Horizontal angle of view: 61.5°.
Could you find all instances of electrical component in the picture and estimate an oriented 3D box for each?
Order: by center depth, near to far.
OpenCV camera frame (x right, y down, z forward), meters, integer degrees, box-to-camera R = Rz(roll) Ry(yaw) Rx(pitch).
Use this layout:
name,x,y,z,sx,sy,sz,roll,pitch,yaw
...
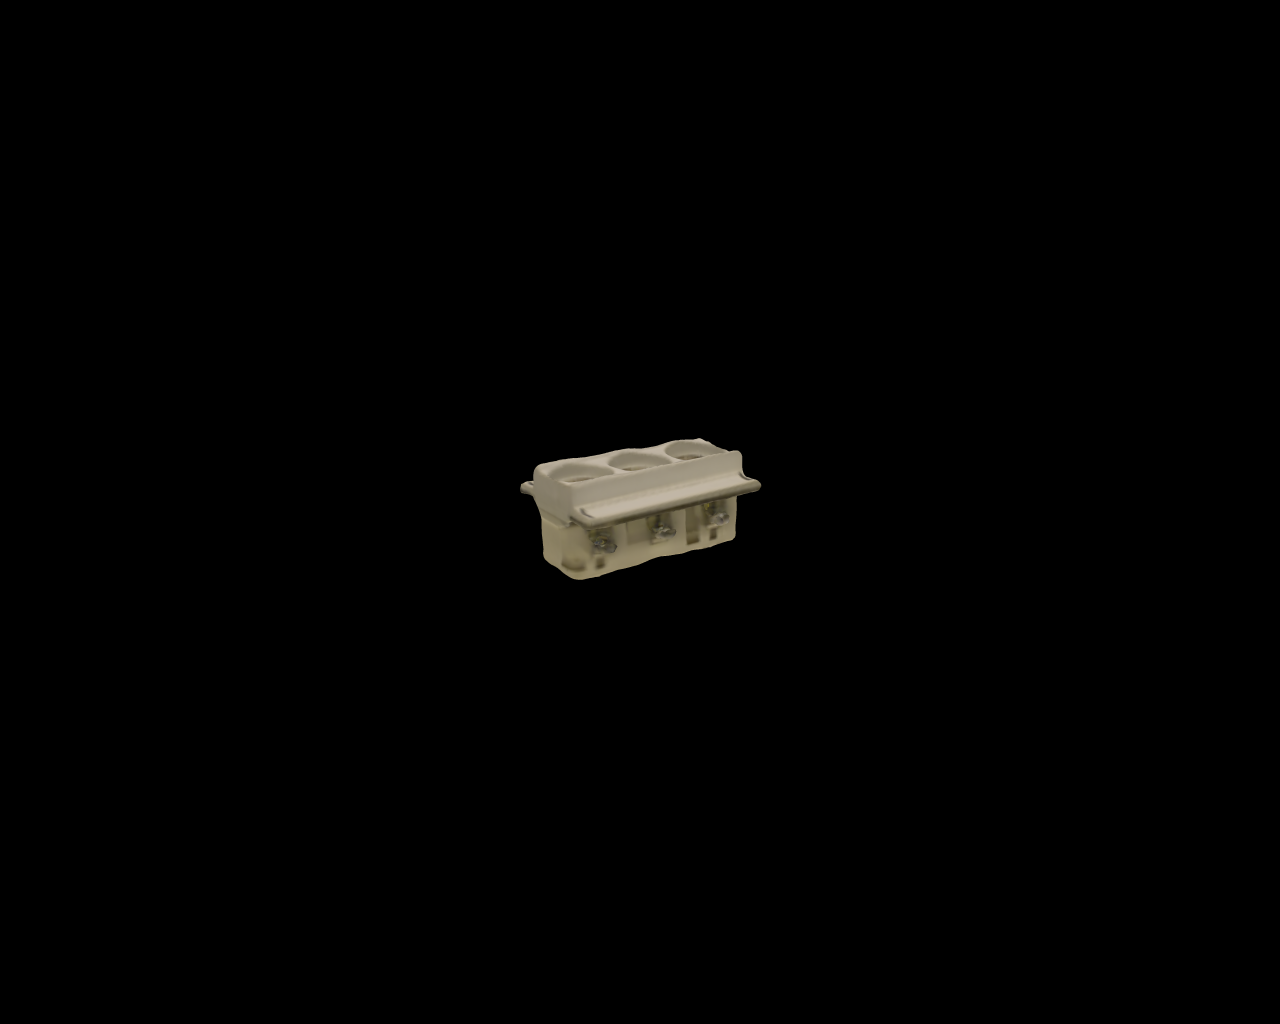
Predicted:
name,x,y,z,sx,sy,sz,roll,pitch,yaw
electrical component,0.001,-0.003,0.650,0.121,0.063,0.079,-12,23,-31
